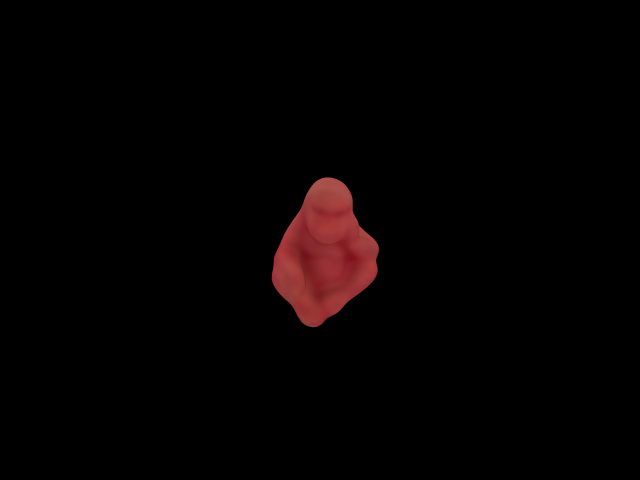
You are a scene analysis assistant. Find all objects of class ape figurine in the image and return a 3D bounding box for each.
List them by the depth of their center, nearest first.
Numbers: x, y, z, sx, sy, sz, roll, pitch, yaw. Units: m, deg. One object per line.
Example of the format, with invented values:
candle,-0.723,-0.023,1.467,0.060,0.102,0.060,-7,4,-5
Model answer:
ape figurine,0.004,0.001,0.400,0.078,0.092,0.076,-4,29,-6
